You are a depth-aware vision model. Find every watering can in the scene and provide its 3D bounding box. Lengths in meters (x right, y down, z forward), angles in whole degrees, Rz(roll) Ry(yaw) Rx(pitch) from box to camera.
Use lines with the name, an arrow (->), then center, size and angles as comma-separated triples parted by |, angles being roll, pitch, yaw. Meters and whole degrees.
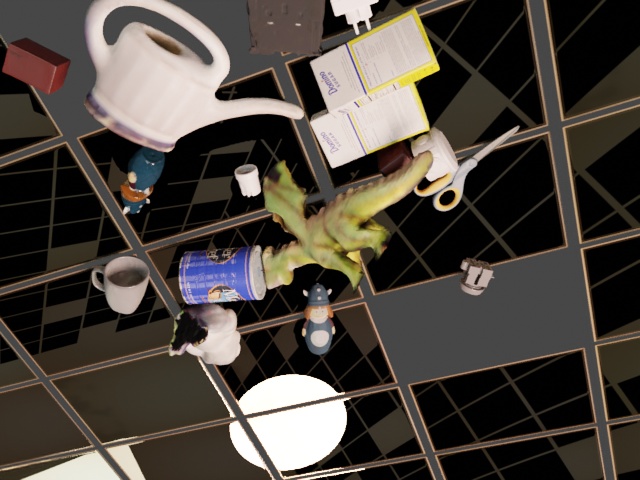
watering can -> -0.216, -0.229, 0.818 | 0.344, 0.106, 0.221 | 31, 118, -24

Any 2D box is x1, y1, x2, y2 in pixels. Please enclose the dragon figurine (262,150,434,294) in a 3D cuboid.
dragon figurine -> 0.003, -0.045, 0.886 | 0.243, 0.125, 0.401 | 30, 126, 4

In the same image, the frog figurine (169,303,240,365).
frog figurine -> -0.221, 0.194, 1.069 | 0.136, 0.125, 0.158 | -44, 145, 16
